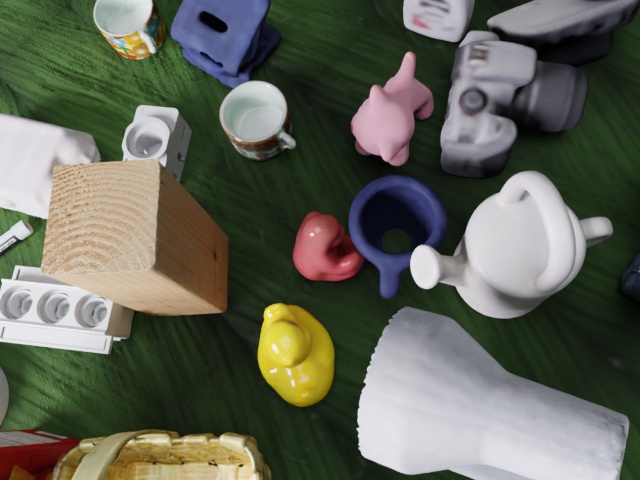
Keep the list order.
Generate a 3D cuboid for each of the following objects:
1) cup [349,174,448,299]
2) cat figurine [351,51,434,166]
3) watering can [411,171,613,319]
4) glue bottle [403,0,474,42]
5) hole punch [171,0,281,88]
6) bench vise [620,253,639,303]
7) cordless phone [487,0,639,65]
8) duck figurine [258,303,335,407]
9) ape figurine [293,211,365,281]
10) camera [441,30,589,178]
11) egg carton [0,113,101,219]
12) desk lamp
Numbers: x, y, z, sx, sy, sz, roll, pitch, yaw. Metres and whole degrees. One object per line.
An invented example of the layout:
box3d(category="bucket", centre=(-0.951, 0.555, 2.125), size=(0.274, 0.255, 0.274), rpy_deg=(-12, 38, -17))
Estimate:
box3d(category="cup", centre=(0.075, 0.006, 0.566), size=(0.091, 0.095, 0.118), rpy_deg=(6, 74, 8))
box3d(category="cat figurine", centre=(0.074, -0.134, 0.595), size=(0.067, 0.118, 0.128), rpy_deg=(22, 77, 12))
box3d(category="watering can", centre=(0.170, 0.010, 0.503), size=(0.173, 0.194, 0.101), rpy_deg=(-35, 73, -5))
box3d(category="glue bottle", centre=(0.129, -0.280, 0.603), size=(0.078, 0.173, 0.037), rpy_deg=(17, 76, 11))
box3d(category="hole punch", centre=(-0.111, -0.246, 0.661), size=(0.108, 0.091, 0.101), rpy_deg=(33, 80, 14))
box3d(category="bench vise", centre=(0.357, -0.017, 0.478), size=(0.121, 0.220, 0.207), rpy_deg=(13, 76, 10))
box3d(category="cordless phone", centre=(0.258, -0.258, 0.577), size=(0.147, 0.185, 0.094), rpy_deg=(-22, 73, -1))
box3d(category="duck figurine", centre=(-0.027, 0.108, 0.552), size=(0.077, 0.086, 0.104), rpy_deg=(-20, 73, 0))
box3d(category="ape figurine", centre=(0.005, 0.002, 0.576), size=(0.076, 0.092, 0.077), rpy_deg=(-23, 73, -1))
box3d(category="camera", centre=(0.201, -0.143, 0.594), size=(0.136, 0.101, 0.143), rpy_deg=(10, 75, 9))
box3d(category="egg carton", centre=(-0.329, -0.083, 0.648), size=(0.150, 0.069, 0.107), rpy_deg=(13, 75, 10))
box3d(category="desk lamp", centre=(0.137, 0.142, 0.458), size=(0.203, 0.214, 0.118), rpy_deg=(17, 76, 11))
